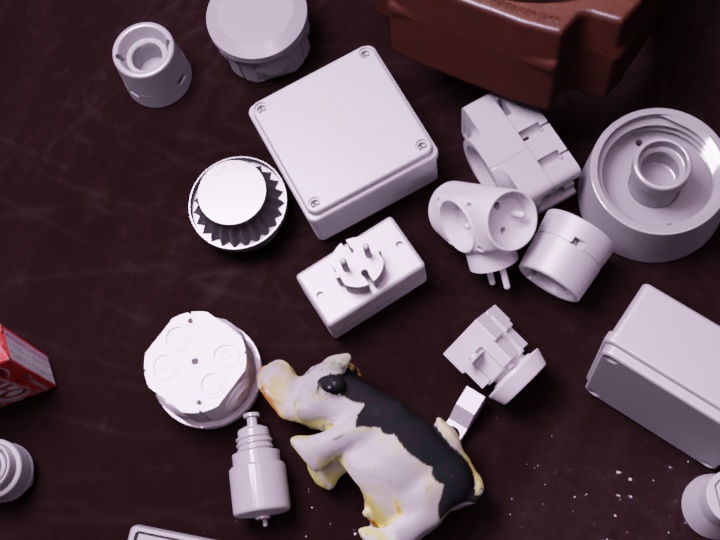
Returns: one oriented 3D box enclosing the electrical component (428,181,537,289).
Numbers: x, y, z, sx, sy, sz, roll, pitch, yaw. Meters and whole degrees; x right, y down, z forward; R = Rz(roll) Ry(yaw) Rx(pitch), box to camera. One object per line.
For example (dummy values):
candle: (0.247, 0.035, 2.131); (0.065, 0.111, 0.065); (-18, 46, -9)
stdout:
electrical component: (0.092, -0.023, 0.780); (0.044, 0.077, 0.079); (-25, 109, -22)

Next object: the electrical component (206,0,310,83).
electrical component: (-0.079, -0.195, 0.862); (0.080, 0.051, 0.080); (-2, 72, 6)

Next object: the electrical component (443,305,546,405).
electrical component: (0.097, 0.061, 0.757); (0.055, 0.066, 0.048); (45, 116, 9)

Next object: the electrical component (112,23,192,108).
electrical component: (-0.168, -0.166, 0.864); (0.055, 0.047, 0.055); (-2, 72, 6)

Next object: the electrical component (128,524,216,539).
electrical component: (-0.112, 0.212, 0.726); (0.096, 0.061, 0.061); (9, 73, 9)

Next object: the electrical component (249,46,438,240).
electrical component: (-0.011, -0.097, 0.819); (0.109, 0.056, 0.108); (-28, 71, -3)

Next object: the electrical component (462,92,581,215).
electrical component: (0.115, -0.087, 0.805); (0.056, 0.050, 0.089); (-29, 71, -5)

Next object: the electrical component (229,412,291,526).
electrical component: (-0.072, 0.139, 0.757); (0.040, 0.040, 0.078); (-10, 71, 3)

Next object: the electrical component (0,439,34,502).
electrical component: (-0.261, 0.141, 0.765); (0.043, 0.062, 0.043); (-2, 72, 6)

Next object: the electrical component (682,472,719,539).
electrical component: (0.239, 0.152, 0.705); (0.044, 0.065, 0.044); (-2, 72, 6)

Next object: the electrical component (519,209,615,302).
electrical component: (0.147, -0.009, 0.775); (0.055, 0.055, 0.047); (30, 81, 15)

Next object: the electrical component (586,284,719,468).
electrical component: (0.213, 0.072, 0.712); (0.109, 0.108, 0.056); (33, 76, 15)

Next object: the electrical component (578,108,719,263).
electrical component: (0.215, -0.066, 0.781); (0.108, 0.060, 0.108); (-2, 72, 6)

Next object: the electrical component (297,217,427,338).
electrical component: (0.000, 0.000, 0.776); (0.083, 0.075, 0.047); (-32, 71, -5)

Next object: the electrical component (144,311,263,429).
electrical component: (-0.113, 0.072, 0.778); (0.080, 0.051, 0.080); (-2, 72, 5)
